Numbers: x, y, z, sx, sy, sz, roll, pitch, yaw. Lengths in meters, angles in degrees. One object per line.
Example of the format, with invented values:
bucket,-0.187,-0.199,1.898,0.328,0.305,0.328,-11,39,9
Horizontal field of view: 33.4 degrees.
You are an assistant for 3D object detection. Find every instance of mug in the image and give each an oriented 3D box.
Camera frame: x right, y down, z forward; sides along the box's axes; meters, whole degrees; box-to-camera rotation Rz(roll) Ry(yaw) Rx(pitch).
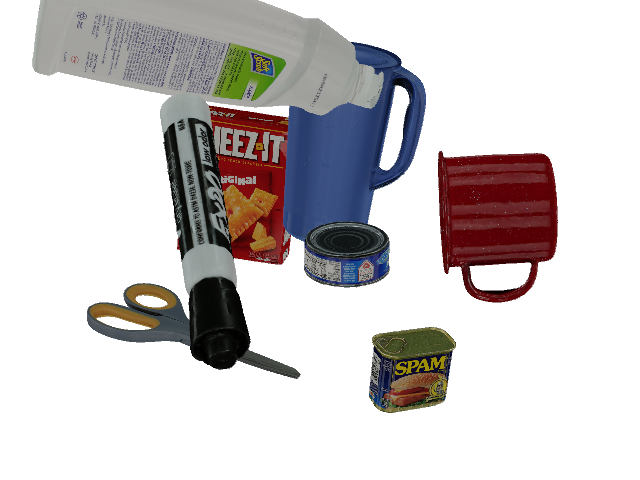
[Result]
mug,0.132,-0.011,0.796,0.081,0.117,0.093,-3,-17,5

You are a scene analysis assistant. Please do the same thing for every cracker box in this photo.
cracker box,-0.120,-0.081,1.580,0.164,0.214,0.072,9,20,7

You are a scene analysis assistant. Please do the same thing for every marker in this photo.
marker,-0.041,-0.006,0.366,0.020,0.121,0.020,-8,-43,-7

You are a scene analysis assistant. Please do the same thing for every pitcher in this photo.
pitcher,0.028,-0.117,1.318,0.144,0.243,0.149,-3,25,-23

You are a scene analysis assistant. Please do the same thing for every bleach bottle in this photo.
bleach bottle,-0.078,-0.139,0.788,0.250,0.068,0.103,14,-34,-12

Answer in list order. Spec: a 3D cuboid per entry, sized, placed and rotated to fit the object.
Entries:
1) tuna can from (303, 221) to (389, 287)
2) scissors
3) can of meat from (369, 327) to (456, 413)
tuna can,0.026,0.012,1.058,0.086,0.034,0.086,0,25,0
scissors,-0.109,0.078,0.963,0.202,0.016,0.096,11,28,5
can of meat,0.112,0.161,1.325,0.102,0.084,0.057,-5,27,-21
